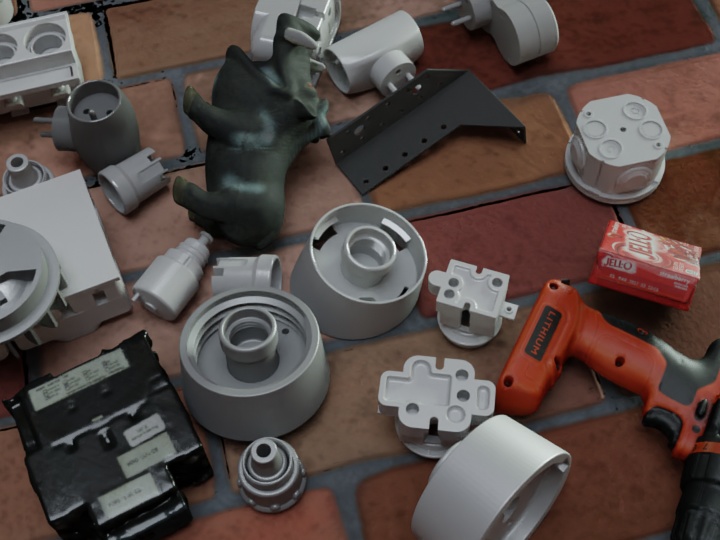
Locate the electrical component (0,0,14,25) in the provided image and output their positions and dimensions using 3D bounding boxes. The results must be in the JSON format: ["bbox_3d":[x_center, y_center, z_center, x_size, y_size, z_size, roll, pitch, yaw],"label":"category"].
[{"bbox_3d":[-0.346,-0.247,0.976,0.055,0.047,0.055,-1,59,2],"label":"electrical component"}]

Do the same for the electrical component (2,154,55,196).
[{"bbox_3d":[-0.264,-0.067,0.857,0.048,0.062,0.048,-1,59,1],"label":"electrical component"}]

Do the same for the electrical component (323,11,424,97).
[{"bbox_3d":[0.022,-0.175,0.921,0.077,0.043,0.079,-30,63,-15],"label":"electrical component"}]

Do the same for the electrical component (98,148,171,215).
[{"bbox_3d":[-0.182,-0.073,0.871,0.046,0.040,0.040,-36,64,-23],"label":"electrical component"}]

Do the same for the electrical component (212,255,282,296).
[{"bbox_3d":[-0.086,0.008,0.819,0.046,0.040,0.040,2,59,9],"label":"electrical component"}]

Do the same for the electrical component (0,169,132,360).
[{"bbox_3d":[-0.279,0.012,0.811,0.186,0.060,0.105,-21,61,-10],"label":"electrical component"}]

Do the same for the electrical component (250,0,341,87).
[{"bbox_3d":[-0.058,-0.208,0.938,0.059,0.053,0.095,13,61,10],"label":"electrical component"}]

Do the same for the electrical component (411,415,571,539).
[{"bbox_3d":[0.079,0.144,0.696,0.060,0.108,0.108,36,67,27],"label":"electrical component"}]

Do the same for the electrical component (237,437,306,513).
[{"bbox_3d":[-0.062,0.134,0.730,0.048,0.062,0.048,-1,59,2],"label":"electrical component"}]

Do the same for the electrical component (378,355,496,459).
[{"bbox_3d":[0.053,0.097,0.750,0.078,0.057,0.058,5,60,5],"label":"electrical component"}]

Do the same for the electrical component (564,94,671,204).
[{"bbox_3d":[0.207,-0.097,0.864,0.080,0.051,0.080,-1,59,2],"label":"electrical component"}]

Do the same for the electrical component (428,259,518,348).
[{"bbox_3d":[0.082,0.027,0.791,0.066,0.055,0.048,16,61,11],"label":"electrical component"}]

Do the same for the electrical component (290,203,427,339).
[{"bbox_3d":[0.000,0.000,0.820,0.099,0.064,0.099,6,57,-10],"label":"electrical component"}]

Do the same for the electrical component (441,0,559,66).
[{"bbox_3d":[0.109,-0.234,0.948,0.074,0.052,0.138,-22,60,-11],"label":"electrical component"}]

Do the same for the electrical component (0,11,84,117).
[{"bbox_3d":[-0.302,-0.169,0.918,0.121,0.063,0.078,-14,60,-6],"label":"electrical component"}]

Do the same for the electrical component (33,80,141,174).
[{"bbox_3d":[-0.225,-0.114,0.874,0.079,0.077,0.043,3,60,5],"label":"electrical component"}]

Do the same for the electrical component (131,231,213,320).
[{"bbox_3d":[-0.140,0.003,0.823,0.040,0.040,0.078,27,64,17],"label":"electrical component"}]

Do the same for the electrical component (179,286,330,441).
[{"bbox_3d":[-0.077,0.060,0.765,0.108,0.060,0.108,-1,48,1],"label":"electrical component"}]
